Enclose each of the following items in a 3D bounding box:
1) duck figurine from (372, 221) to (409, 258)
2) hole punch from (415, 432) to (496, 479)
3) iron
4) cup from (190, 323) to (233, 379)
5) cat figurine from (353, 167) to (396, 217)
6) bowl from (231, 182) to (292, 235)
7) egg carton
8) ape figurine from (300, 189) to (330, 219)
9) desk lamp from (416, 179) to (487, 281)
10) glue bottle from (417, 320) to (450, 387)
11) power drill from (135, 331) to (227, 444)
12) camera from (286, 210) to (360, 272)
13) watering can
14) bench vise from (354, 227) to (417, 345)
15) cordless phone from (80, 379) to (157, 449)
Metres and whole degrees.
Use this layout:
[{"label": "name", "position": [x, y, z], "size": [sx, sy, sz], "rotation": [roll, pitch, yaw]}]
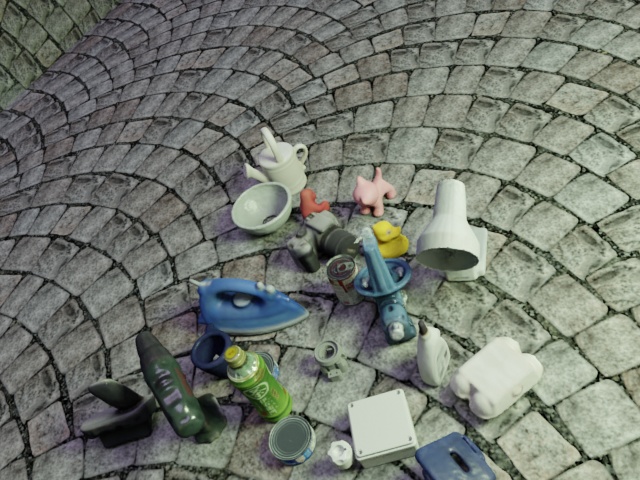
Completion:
[{"label": "duck figurine", "position": [0.143, -0.007, 1.303], "size": [0.104, 0.086, 0.077], "rotation": [-5, 49, 19]}, {"label": "hole punch", "position": [0.220, 0.370, 0.929], "size": [0.101, 0.091, 0.108], "rotation": [-35, 46, -9]}, {"label": "iron", "position": [-0.162, 0.129, 1.272], "size": [0.257, 0.142, 0.118], "rotation": [-3, 49, 21]}, {"label": "cup", "position": [-0.217, 0.244, 1.225], "size": [0.091, 0.095, 0.117], "rotation": [-21, 45, 4]}, {"label": "cat figurine", "position": [0.123, -0.119, 1.390], "size": [0.067, 0.118, 0.128], "rotation": [13, 57, 32]}, {"label": "bowl", "position": [-0.141, -0.069, 1.488], "size": [0.167, 0.075, 0.167], "rotation": [-12, 47, 13]}, {"label": "egg carton", "position": [0.313, 0.245, 1.017], "size": [0.150, 0.070, 0.107], "rotation": [-37, 46, -12]}, {"label": "ape figurine", "position": [-0.022, -0.092, 1.446], "size": [0.077, 0.092, 0.076], "rotation": [27, 64, 38]}, {"label": "desk lamp", "position": [0.269, -0.004, 1.157], "size": [0.117, 0.214, 0.203], "rotation": [-2, 50, 22]}, {"label": "glue bottle", "position": [0.199, 0.194, 1.037], "size": [0.037, 0.173, 0.078], "rotation": [11, 56, 31]}, {"label": "power drill", "position": [-0.270, 0.302, 1.115], "size": [0.076, 0.209, 0.228], "rotation": [-36, 46, -10]}, {"label": "camera", "position": [0.012, 0.005, 1.338], "size": [0.136, 0.101, 0.143], "rotation": [29, 66, 39]}, {"label": "watering can", "position": [-0.118, -0.210, 1.520], "size": [0.173, 0.194, 0.100], "rotation": [-45, 48, -18]}, {"label": "bench vise", "position": [0.136, 0.086, 1.127], "size": [0.121, 0.220, 0.206], "rotation": [-30, 45, -5]}, {"label": "cordless phone", "position": [-0.435, 0.339, 1.168], "size": [0.147, 0.185, 0.094], "rotation": [-22, 45, 3]}]
